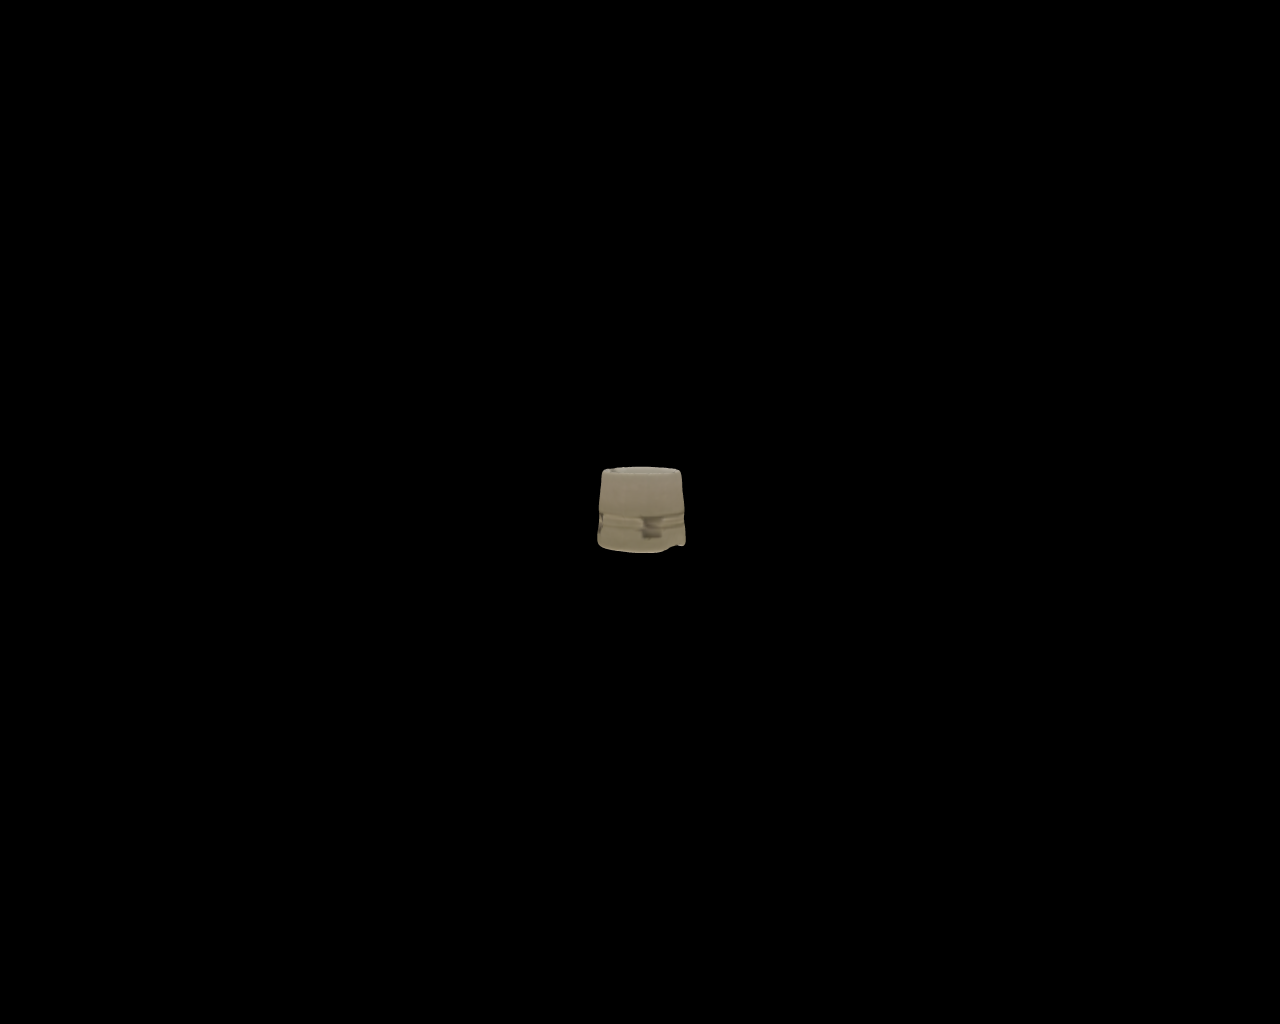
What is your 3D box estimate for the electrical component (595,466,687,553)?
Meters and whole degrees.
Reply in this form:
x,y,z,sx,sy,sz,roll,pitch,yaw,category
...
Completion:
x,y,z,sx,sy,sz,roll,pitch,yaw,category
0.001,-0.003,0.650,0.055,0.047,0.055,0,7,0,electrical component
